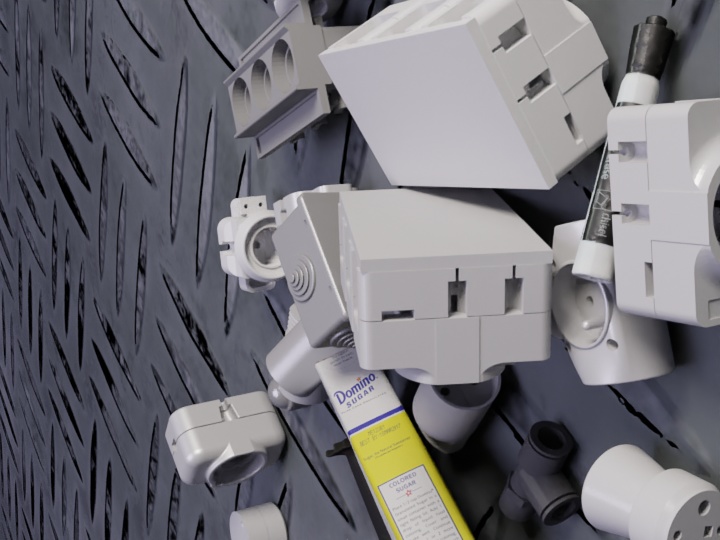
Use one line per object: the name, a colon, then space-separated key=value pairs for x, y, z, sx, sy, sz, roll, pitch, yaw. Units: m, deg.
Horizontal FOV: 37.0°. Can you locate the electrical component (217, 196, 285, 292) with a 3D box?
electrical component: x=-0.080 y=-0.020 z=0.875 sx=0.057 sy=0.058 sz=0.078 roll=-171 pitch=74 yaw=-65

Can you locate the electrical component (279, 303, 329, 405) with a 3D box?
electrical component: x=-0.037 y=0.059 z=0.831 sx=0.043 sy=0.043 sz=0.081 roll=49 pitch=140 yaw=45

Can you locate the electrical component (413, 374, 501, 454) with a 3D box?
electrical component: x=0.055 y=0.081 z=0.657 sx=0.081 sy=0.043 sz=0.043 roll=105 pitch=145 yaw=-59

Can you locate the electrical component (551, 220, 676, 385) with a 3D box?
electrical component: x=0.113 y=0.015 z=0.526 sx=0.079 sy=0.044 sz=0.077 roll=-13 pitch=87 yaw=63

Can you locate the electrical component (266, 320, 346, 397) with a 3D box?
electrical component: x=-0.015 y=0.063 z=0.776 sx=0.079 sy=0.043 sz=0.077 roll=43 pitch=112 yaw=-1

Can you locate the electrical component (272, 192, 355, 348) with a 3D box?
electrical component: x=0.000 y=0.000 z=0.683 sx=0.048 sy=0.100 sz=0.099 roll=-44 pitch=59 yaw=45

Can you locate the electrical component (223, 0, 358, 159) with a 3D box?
electrical component: x=-0.044 y=-0.133 z=0.761 sx=0.121 sy=0.063 sz=0.078 roll=-19 pitch=81 yaw=63

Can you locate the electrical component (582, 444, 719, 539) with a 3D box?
electrical component: x=0.139 y=0.112 z=0.506 sx=0.055 sy=0.045 sz=0.045 roll=23 pitch=119 yaw=58

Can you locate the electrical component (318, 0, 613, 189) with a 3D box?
electrical component: x=0.055 y=-0.097 z=0.563 sx=0.089 sy=0.062 sz=0.150 roll=59 pitch=159 yaw=-20

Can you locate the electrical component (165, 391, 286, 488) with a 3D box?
electrical component: x=-0.118 y=0.153 z=0.961 sx=0.059 sy=0.095 sz=0.053 roll=62 pitch=147 yaw=32

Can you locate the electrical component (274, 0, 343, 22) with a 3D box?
electrical component: x=-0.040 y=-0.206 z=0.754 sx=0.048 sy=0.048 sz=0.062 roll=124 pitch=137 yaw=-54

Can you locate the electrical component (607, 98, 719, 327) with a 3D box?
electrical component: x=0.143 y=-0.026 z=0.448 sx=0.056 sy=0.050 sz=0.089 roll=11 pitch=108 yaw=62

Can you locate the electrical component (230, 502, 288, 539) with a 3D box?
electrical component: x=-0.097 y=0.289 z=0.987 sx=0.052 sy=0.074 sz=0.138 roll=-48 pitch=56 yaw=57

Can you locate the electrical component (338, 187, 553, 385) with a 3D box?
electrical component: x=0.038 y=0.003 z=0.561 sx=0.150 sy=0.089 sz=0.061 roll=-107 pitch=14 yaw=-73

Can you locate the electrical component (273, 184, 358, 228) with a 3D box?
electrical component: x=-0.028 y=-0.025 z=0.772 sx=0.078 sy=0.058 sz=0.057 roll=-19 pitch=78 yaw=63
